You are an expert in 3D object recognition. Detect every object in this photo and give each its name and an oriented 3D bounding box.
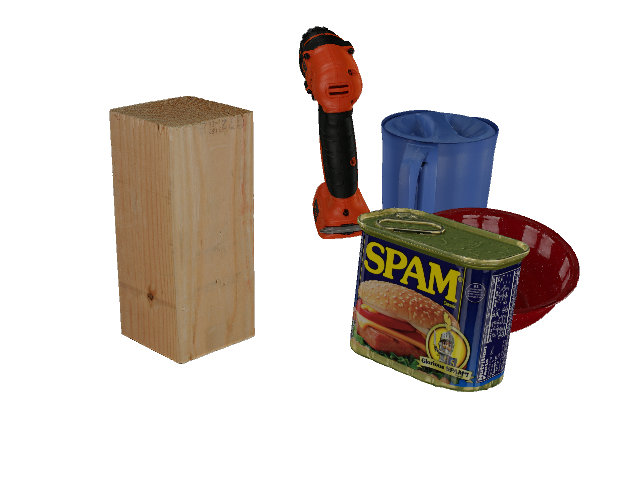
[{"bbox_3d":[0.145,0.035,0.951,0.162,0.055,0.162,1,35,-1],"label":"bowl"},{"bbox_3d":[0.128,-0.022,1.248,0.149,0.243,0.145,-8,24,-21],"label":"pitcher"},{"bbox_3d":[-0.118,-0.012,0.926,0.091,0.206,0.090,19,27,41],"label":"wood block"},{"bbox_3d":[0.011,-0.109,1.054,0.057,0.188,0.184,-8,24,-1],"label":"power drill"},{"bbox_3d":[0.067,0.034,0.635,0.102,0.084,0.057,20,22,38],"label":"can of meat"}]
